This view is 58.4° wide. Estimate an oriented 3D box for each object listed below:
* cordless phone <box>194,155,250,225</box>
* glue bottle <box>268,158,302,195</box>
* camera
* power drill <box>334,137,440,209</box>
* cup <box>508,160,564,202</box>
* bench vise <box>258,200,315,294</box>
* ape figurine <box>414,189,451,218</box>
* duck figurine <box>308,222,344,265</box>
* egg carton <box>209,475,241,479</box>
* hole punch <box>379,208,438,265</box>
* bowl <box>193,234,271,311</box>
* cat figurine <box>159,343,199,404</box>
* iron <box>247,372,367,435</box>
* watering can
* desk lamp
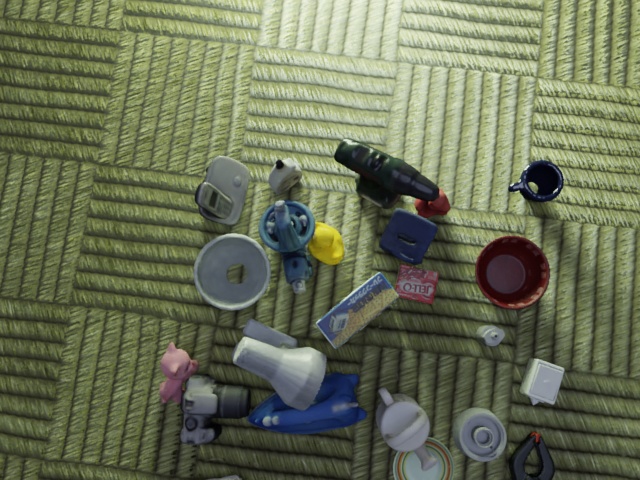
[{"bbox_3d":[-0.217,-0.116,1.231,0.094,0.185,0.148,10,83,3],"label":"cordless phone"},{"bbox_3d":[-0.080,-0.147,1.238,0.078,0.173,0.037,-36,83,-3],"label":"glue bottle"},{"bbox_3d":[-0.219,0.359,1.210,0.136,0.101,0.143,2,82,1],"label":"camera"},{"bbox_3d":[0.137,-0.131,1.215,0.229,0.208,0.076,29,84,5],"label":"power drill"},{"bbox_3d":[0.464,-0.118,1.265,0.117,0.095,0.092,-14,82,-1],"label":"cup"},{"bbox_3d":[-0.052,0.000,1.195,0.121,0.220,0.207,-29,83,-3],"label":"bench vise"},{"bbox_3d":[0.253,-0.084,1.265,0.077,0.092,0.076,26,84,5],"label":"ape figurine"},{"bbox_3d":[0.012,0.005,1.261,0.077,0.086,0.104,-34,83,-3],"label":"duck figurine"},{"bbox_3d":[-0.226,0.555,1.199,0.150,0.069,0.107,-11,82,0],"label":"egg carton"},{"bbox_3d":[0.193,-0.005,1.256,0.108,0.091,0.101,25,84,4],"label":"hole punch"},{"bbox_3d":[-0.187,0.073,1.261,0.167,0.075,0.167,0,82,1],"label":"bowl"},{"bbox_3d":[-0.308,0.284,1.213,0.067,0.118,0.128,18,83,4],"label":"cat figurine"},{"bbox_3d":[-0.035,0.356,1.186,0.258,0.141,0.118,-13,82,-1],"label":"iron"},{"bbox_3d":[0.175,0.378,1.153,0.173,0.194,0.101,35,84,5],"label":"watering can"},{"bbox_3d":[-0.090,0.250,1.165,0.203,0.213,0.118,24,83,4],"label":"desk lamp"}]
